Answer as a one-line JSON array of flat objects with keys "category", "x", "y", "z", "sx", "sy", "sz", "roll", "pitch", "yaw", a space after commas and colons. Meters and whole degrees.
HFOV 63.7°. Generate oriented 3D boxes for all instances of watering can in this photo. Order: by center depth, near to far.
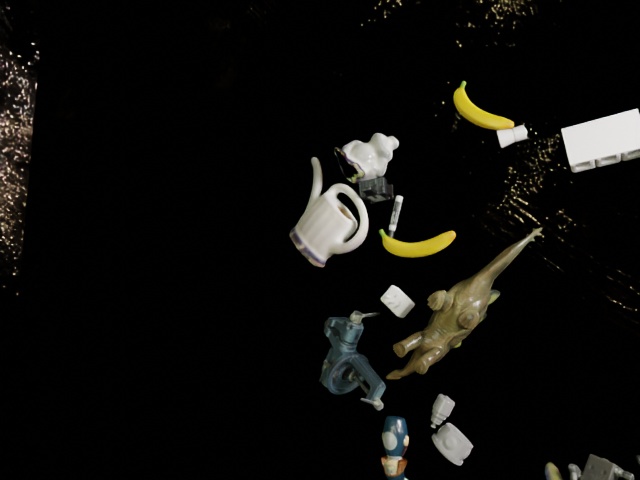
[{"category": "watering can", "x": 0.004, "y": -0.072, "z": 1.424, "sx": 0.223, "sy": 0.103, "sz": 0.354, "roll": -47, "pitch": 45, "yaw": 12}]

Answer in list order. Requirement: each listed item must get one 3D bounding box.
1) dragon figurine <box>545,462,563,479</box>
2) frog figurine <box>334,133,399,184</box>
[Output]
[{"category": "dragon figurine", "x": 0.563, "y": 0.615, "z": 0.909, "sx": 0.242, "sy": 0.119, "sz": 0.420, "roll": -6, "pitch": 58, "yaw": 10}, {"category": "frog figurine", "x": 0.134, "y": -0.229, "z": 1.406, "sx": 0.161, "sy": 0.120, "sz": 0.139, "roll": -32, "pitch": 46, "yaw": -22}]
